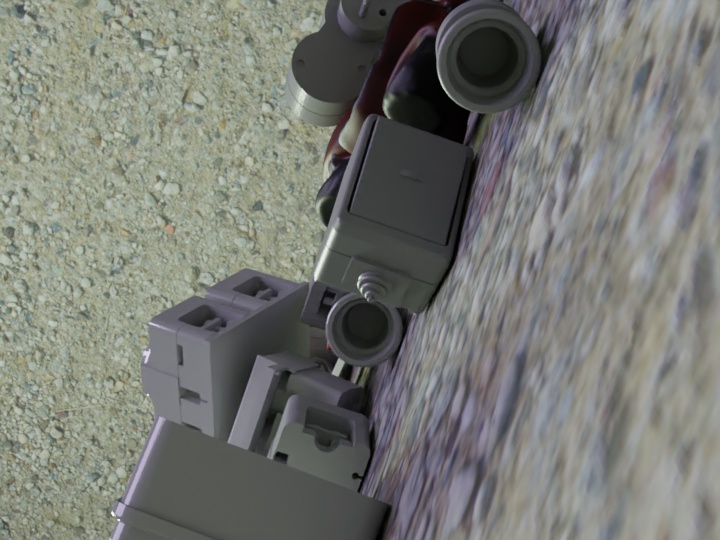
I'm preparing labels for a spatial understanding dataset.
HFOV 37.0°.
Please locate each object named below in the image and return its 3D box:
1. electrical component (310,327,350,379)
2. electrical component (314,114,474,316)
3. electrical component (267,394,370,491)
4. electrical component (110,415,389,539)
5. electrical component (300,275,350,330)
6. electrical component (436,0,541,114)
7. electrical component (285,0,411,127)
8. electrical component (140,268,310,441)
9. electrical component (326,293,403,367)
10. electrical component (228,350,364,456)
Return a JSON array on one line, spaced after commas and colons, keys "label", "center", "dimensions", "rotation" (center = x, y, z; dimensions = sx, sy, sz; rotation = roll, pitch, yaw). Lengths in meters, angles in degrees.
[{"label": "electrical component", "center": [-0.039, 0.084, 0.855], "dimensions": [0.076, 0.066, 0.047], "rotation": [51, 127, 51]}, {"label": "electrical component", "center": [0.018, -0.027, 0.558], "dimensions": [0.061, 0.062, 0.096], "rotation": [114, 173, -52]}, {"label": "electrical component", "center": [-0.031, 0.123, 0.609], "dimensions": [0.055, 0.050, 0.089], "rotation": [-92, 21, -78]}, {"label": "electrical component", "center": [-0.051, 0.113, 0.492], "dimensions": [0.078, 0.113, 0.057], "rotation": [129, 163, -78]}, {"label": "electrical component", "center": [0.000, 0.000, 0.722], "dimensions": [0.089, 0.056, 0.050], "rotation": [-76, 6, -51]}, {"label": "electrical component", "center": [0.057, -0.098, 0.485], "dimensions": [0.055, 0.045, 0.045], "rotation": [-81, 11, -70]}, {"label": "electrical component", "center": [0.003, -0.164, 0.703], "dimensions": [0.138, 0.052, 0.073], "rotation": [-58, 0, -20]}, {"label": "electrical component", "center": [-0.090, 0.104, 0.747], "dimensions": [0.105, 0.060, 0.186], "rotation": [-32, -50, -51]}, {"label": "electrical component", "center": [0.004, 0.031, 0.645], "dimensions": [0.065, 0.044, 0.044], "rotation": [-65, -6, -83]}, {"label": "electrical component", "center": [-0.048, 0.119, 0.677], "dimensions": [0.079, 0.063, 0.121], "rotation": [0, -70, -71]}]
